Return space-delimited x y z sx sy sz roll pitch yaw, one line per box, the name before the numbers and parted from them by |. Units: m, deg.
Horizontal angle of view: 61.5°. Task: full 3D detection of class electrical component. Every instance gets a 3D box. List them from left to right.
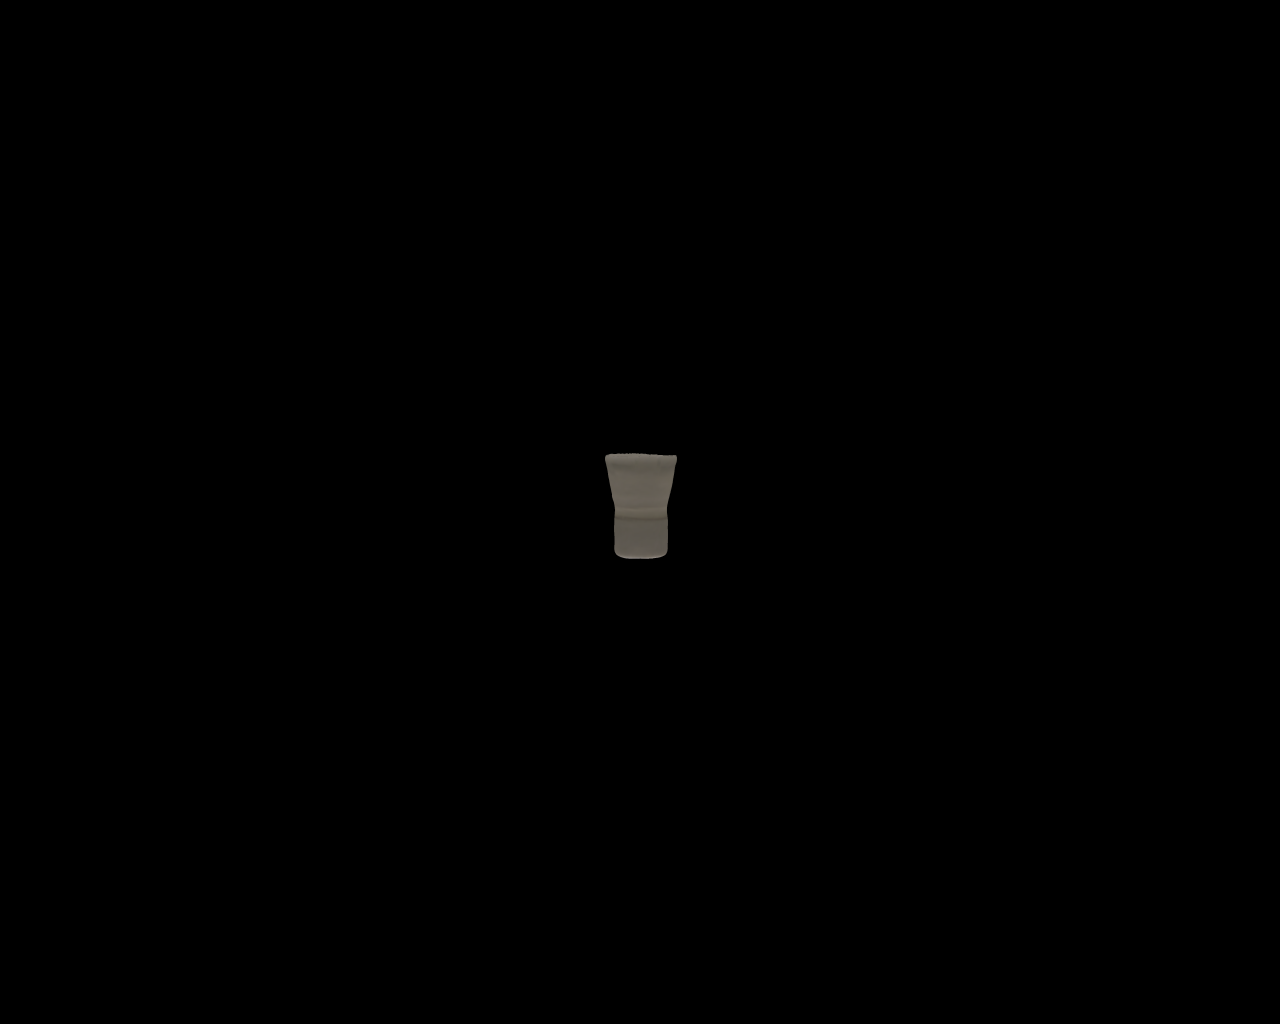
electrical component | 0.001 -0.003 0.650 0.044 0.065 0.044 0 7 0
